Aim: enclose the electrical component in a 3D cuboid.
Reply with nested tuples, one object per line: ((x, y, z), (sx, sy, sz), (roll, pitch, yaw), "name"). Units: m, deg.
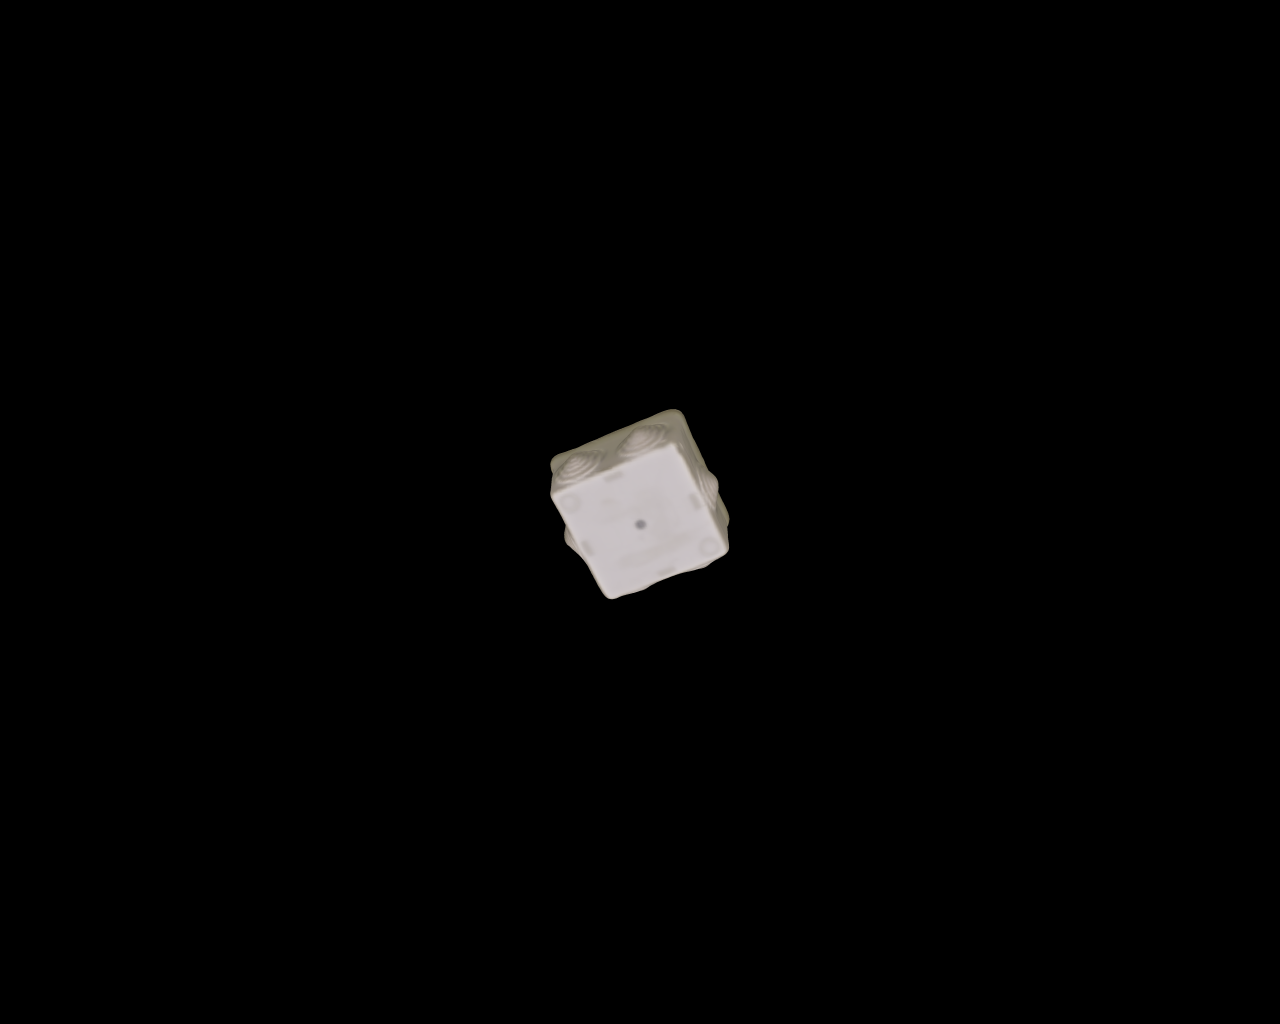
((0.001, -0.003, 0.650), (0.100, 0.099, 0.048), (-22, 25, 10), "electrical component")
